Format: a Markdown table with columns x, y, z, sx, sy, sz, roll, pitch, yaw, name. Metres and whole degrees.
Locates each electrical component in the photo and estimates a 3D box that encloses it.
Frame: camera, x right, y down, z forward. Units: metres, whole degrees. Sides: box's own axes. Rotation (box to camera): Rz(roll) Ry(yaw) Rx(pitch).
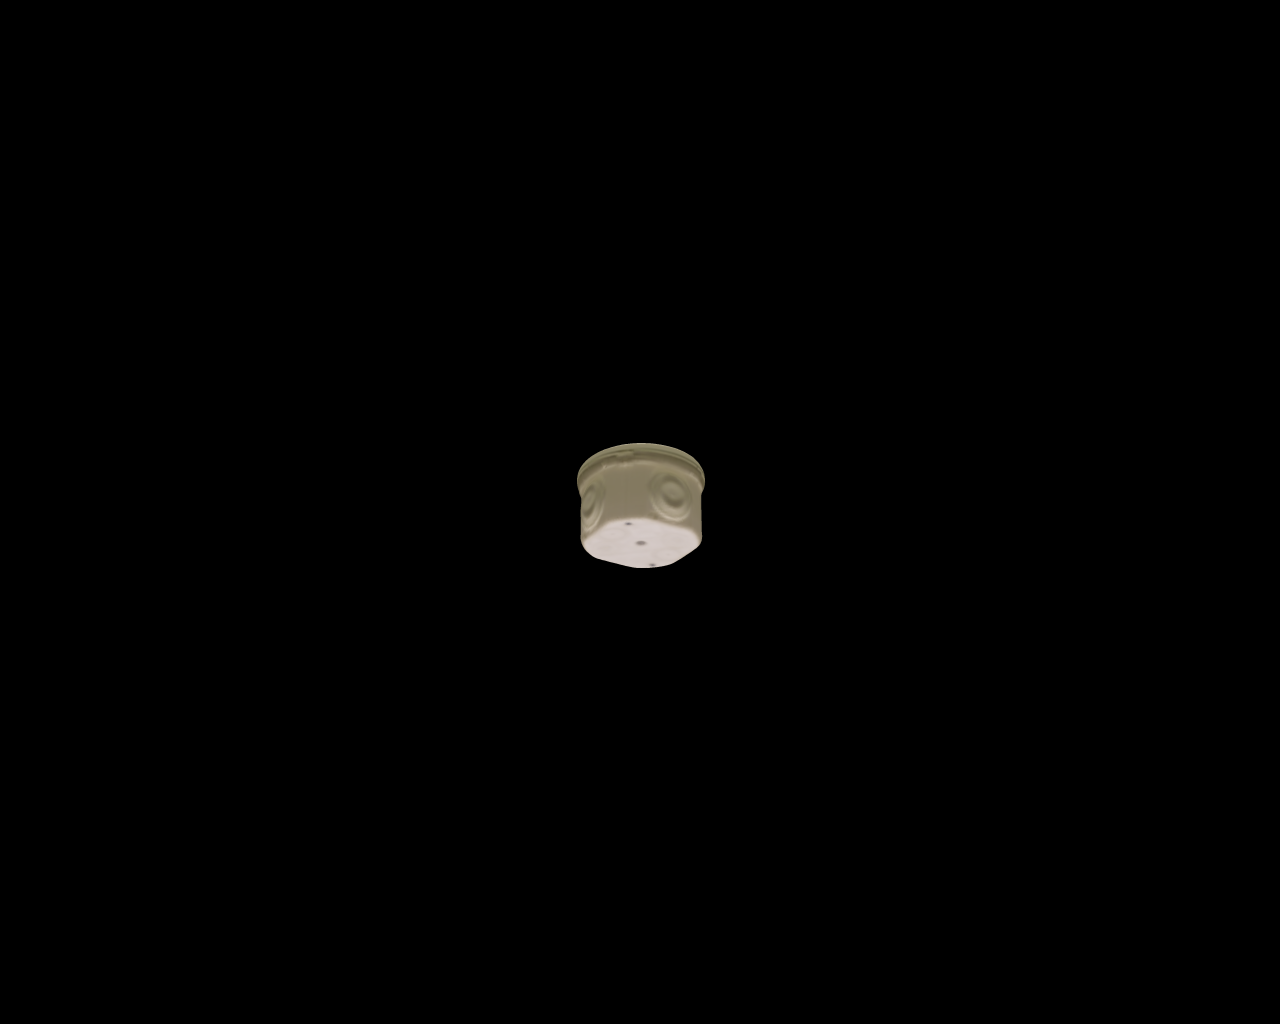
| x | y | z | sx | sy | sz | roll | pitch | yaw | name |
| --- | --- | --- | --- | --- | --- | --- | --- | --- | --- |
| 0.001 | -0.003 | 0.650 | 0.080 | 0.051 | 0.080 | 0 | -28 | 0 | electrical component |
